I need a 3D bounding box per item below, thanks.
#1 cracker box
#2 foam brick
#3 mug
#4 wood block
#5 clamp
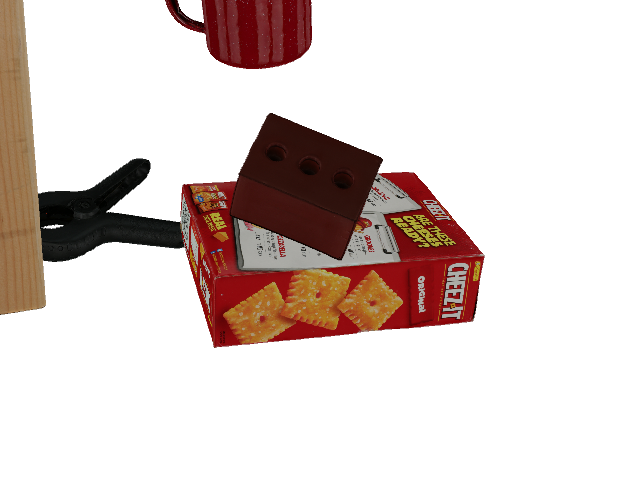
[{"bbox_3d":[0.002,0.011,0.877,0.213,0.072,0.164,-4,29,-15],"label":"cracker box"},{"bbox_3d":[-0.009,-0.033,0.658,0.078,0.053,0.051,22,-30,3],"label":"foam brick"},{"bbox_3d":[-0.060,-0.181,0.801,0.117,0.081,0.093,1,36,5],"label":"mug"},{"bbox_3d":[-0.217,-0.064,0.612,0.090,0.206,0.090,-9,27,-24],"label":"wood block"},{"bbox_3d":[-0.211,-0.027,0.970,0.171,0.039,0.120,-7,37,-21],"label":"clamp"}]
